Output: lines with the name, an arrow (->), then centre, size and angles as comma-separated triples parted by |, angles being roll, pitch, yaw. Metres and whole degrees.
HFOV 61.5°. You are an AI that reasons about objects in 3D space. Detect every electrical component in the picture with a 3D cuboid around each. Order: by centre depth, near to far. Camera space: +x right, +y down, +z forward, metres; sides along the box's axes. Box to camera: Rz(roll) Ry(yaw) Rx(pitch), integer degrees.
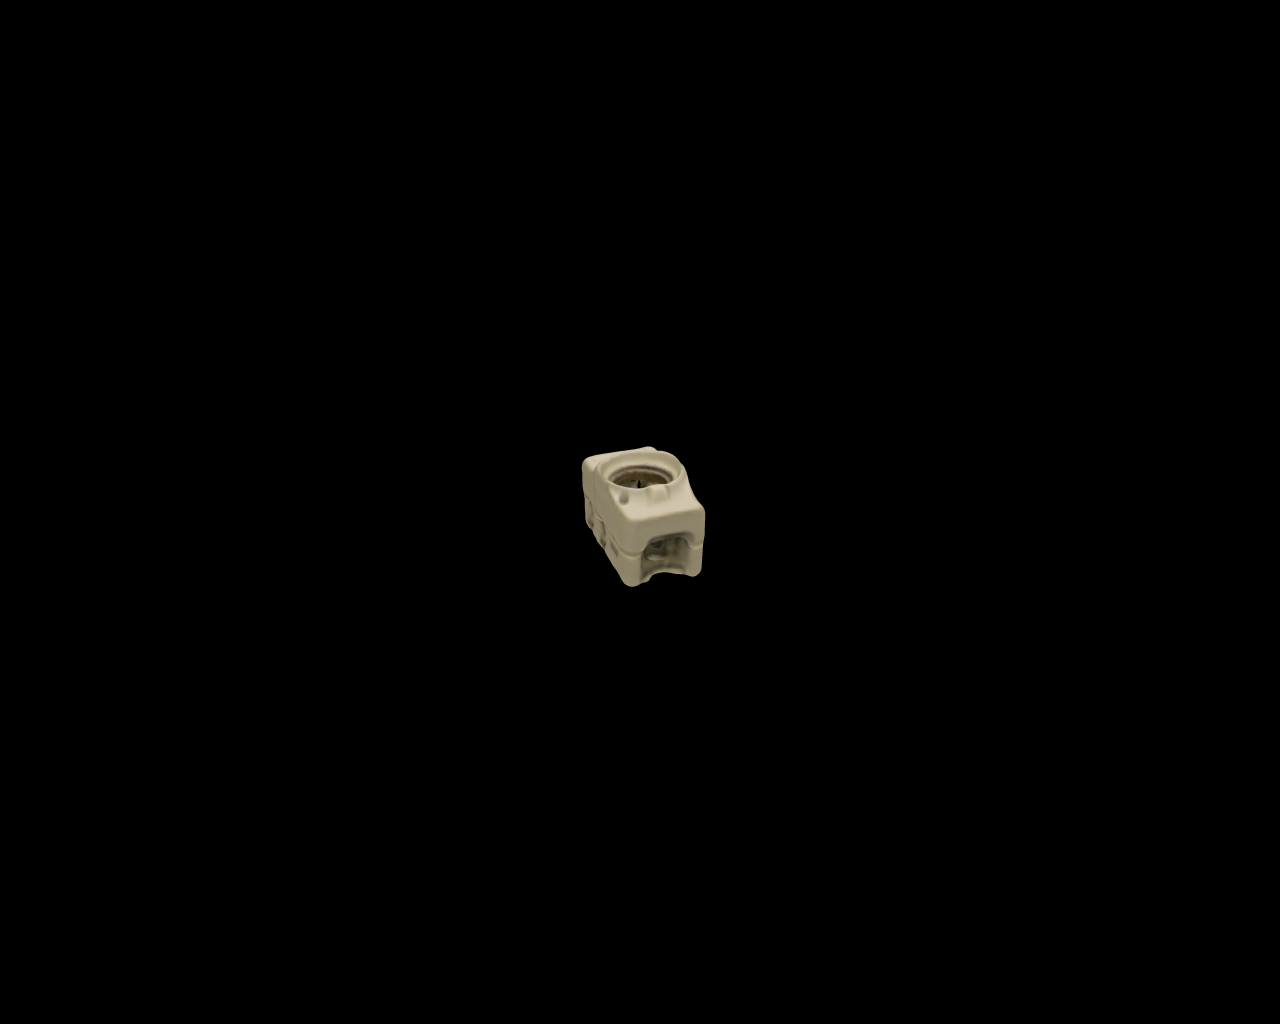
electrical component -> 0.001, -0.003, 0.650 | 0.050, 0.055, 0.090 | -9, 30, -16
